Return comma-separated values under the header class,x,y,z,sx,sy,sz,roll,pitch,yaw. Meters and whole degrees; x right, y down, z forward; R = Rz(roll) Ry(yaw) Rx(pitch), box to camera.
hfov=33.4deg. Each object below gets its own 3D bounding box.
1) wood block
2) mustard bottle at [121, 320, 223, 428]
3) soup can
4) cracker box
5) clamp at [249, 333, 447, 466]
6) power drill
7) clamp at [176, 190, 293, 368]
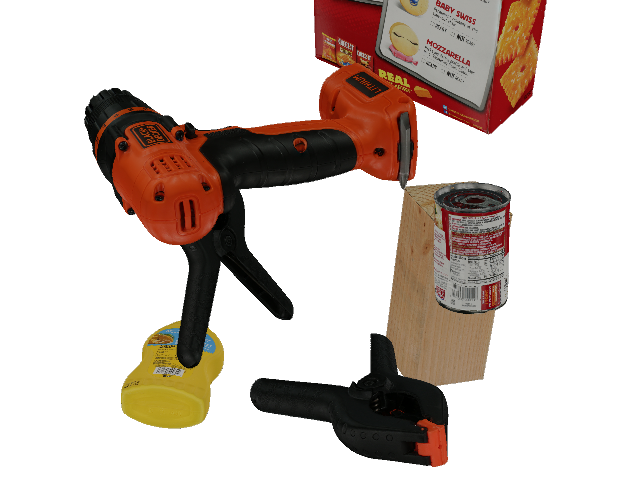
class,x,y,z,sx,sy,sz,roll,pitch,yaw
wood block,0.136,0.049,1.171,0.090,0.206,0.090,-5,29,-18
mustard bottle,-0.164,0.143,1.250,0.096,0.058,0.191,5,26,4
soup can,0.136,0.007,0.959,0.068,0.102,0.068,-3,23,1
cracker box,0.076,-0.202,0.744,0.164,0.214,0.072,29,51,28
clamp,0.025,0.116,0.749,0.120,0.039,0.172,-22,19,-14
power drill,-0.047,-0.065,0.676,0.187,0.057,0.185,-15,32,-18
clamp,-0.095,0.006,1.039,0.036,0.210,0.164,-9,1,36
